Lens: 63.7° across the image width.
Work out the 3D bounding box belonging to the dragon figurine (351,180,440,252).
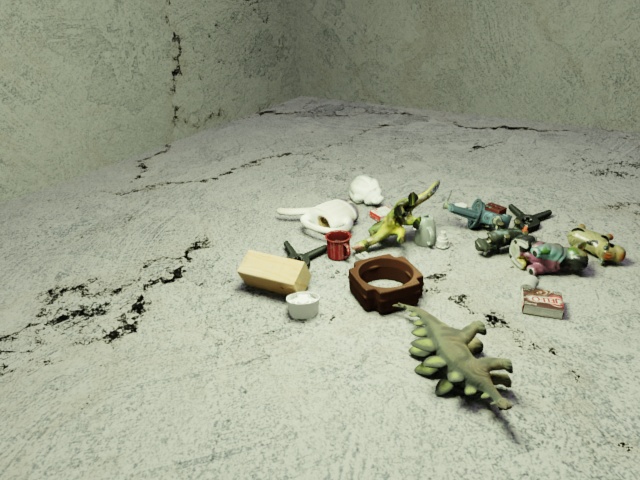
[{"bbox_3d":[0.266,-0.080,1.898,0.417,0.121,0.241,-41,13,-32],"label":"dragon figurine"}]

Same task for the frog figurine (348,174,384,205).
[{"bbox_3d":[0.197,-0.204,2.212,0.137,0.120,0.163,-35,37,9],"label":"frog figurine"}]

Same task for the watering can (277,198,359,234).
[{"bbox_3d":[0.006,-0.103,2.039,0.227,0.102,0.350,-25,34,-38],"label":"watering can"}]
